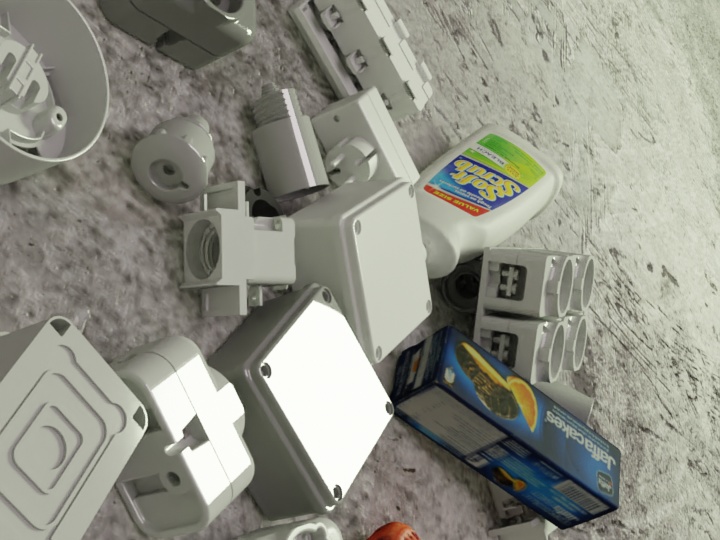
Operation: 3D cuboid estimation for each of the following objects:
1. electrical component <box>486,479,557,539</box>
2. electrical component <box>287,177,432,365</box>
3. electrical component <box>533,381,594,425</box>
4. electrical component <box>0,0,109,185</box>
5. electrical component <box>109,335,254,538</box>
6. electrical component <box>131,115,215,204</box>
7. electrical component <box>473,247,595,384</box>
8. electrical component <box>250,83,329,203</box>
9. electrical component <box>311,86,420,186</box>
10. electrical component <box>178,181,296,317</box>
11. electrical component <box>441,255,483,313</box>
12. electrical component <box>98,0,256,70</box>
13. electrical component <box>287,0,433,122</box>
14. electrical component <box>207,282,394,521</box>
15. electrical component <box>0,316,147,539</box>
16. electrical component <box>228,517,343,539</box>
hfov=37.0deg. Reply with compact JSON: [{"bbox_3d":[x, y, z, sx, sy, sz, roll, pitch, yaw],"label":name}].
[{"bbox_3d":[0.139,0.197,0.913,0.081,0.042,0.063,-8,78,-59],"label":"electrical component"},{"bbox_3d":[0.000,0.000,0.762,0.109,0.056,0.108,-37,122,-57],"label":"electrical component"},{"bbox_3d":[0.156,0.137,0.947,0.043,0.077,0.079,-36,145,-74],"label":"electrical component"},{"bbox_3d":[-0.178,-0.095,0.541,0.099,0.064,0.099,52,25,-35],"label":"electrical component"},{"bbox_3d":[-0.102,0.087,0.582,0.059,0.054,0.095,-39,108,-57],"label":"electrical component"},{"bbox_3d":[-0.110,-0.074,0.663,0.048,0.048,0.062,55,28,-25],"label":"electrical component"},{"bbox_3d":[0.157,0.036,0.941,0.186,0.060,0.105,-3,100,-67],"label":"electrical component"},{"bbox_3d":[-0.054,-0.092,0.759,0.043,0.043,0.081,-12,85,-58],"label":"electrical component"},{"bbox_3d":[-0.003,-0.086,0.831,0.083,0.047,0.075,62,33,-15],"label":"electrical component"},{"bbox_3d":[-0.074,-0.012,0.666,0.064,0.042,0.081,2,86,-43],"label":"electrical component"},{"bbox_3d":[0.099,0.011,0.942,0.055,0.048,0.066,-28,98,-66],"label":"electrical component"},{"bbox_3d":[-0.113,-0.177,0.695,0.095,0.059,0.053,24,55,-51],"label":"electrical component"},{"bbox_3d":[0.004,-0.177,0.873,0.121,0.063,0.078,59,34,-20],"label":"electrical component"},{"bbox_3d":[-0.040,0.082,0.678,0.108,0.056,0.108,62,33,-16],"label":"electrical component"},{"bbox_3d":[-0.159,0.086,0.490,0.078,0.057,0.113,55,35,-25],"label":"electrical component"},{"bbox_3d":[-0.050,0.176,0.612,0.095,0.059,0.053,-1,75,-57],"label":"electrical component"}]
